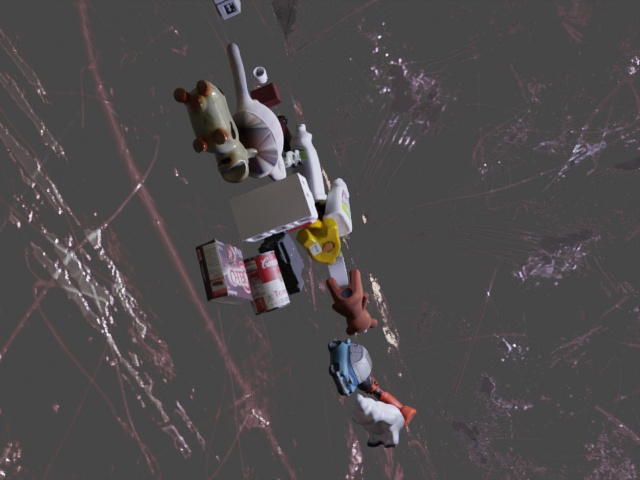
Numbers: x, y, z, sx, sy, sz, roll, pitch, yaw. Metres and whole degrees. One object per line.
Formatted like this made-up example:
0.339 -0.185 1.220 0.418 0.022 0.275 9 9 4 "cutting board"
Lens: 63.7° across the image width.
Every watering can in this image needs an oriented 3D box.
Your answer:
-0.161 -0.284 1.208 0.228 0.103 0.343 -83 152 -68 "watering can"

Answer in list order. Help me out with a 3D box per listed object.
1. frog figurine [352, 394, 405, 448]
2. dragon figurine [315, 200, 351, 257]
0.146 0.465 1.378 0.158 0.124 0.137 60 -22 -9 "frog figurine"
0.006 -0.093 1.838 0.242 0.122 0.411 148 -76 -82 "dragon figurine"
